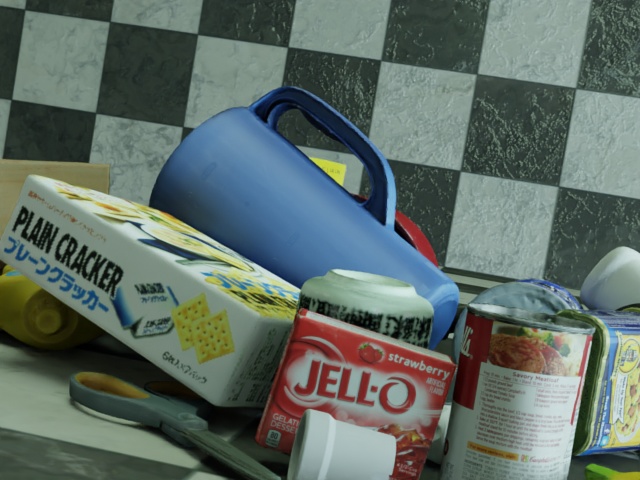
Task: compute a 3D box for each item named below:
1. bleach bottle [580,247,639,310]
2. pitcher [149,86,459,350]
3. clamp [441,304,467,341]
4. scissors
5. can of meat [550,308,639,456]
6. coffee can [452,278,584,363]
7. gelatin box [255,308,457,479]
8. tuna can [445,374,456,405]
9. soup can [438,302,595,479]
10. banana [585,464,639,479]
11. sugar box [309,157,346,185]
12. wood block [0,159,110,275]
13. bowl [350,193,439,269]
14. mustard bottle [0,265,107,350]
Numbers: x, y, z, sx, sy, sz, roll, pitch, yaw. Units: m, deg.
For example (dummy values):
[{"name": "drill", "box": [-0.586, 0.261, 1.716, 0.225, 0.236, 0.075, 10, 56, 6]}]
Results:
[{"name": "bleach bottle", "box": [0.323, 0.102, 0.871, 0.102, 0.068, 0.251, 30, 12, -34]}, {"name": "pitcher", "box": [-0.006, 0.001, 0.850, 0.243, 0.149, 0.144, 38, 53, 22]}, {"name": "clamp", "box": [0.099, 0.080, 1.016, 0.172, 0.039, 0.120, -14, -1, 26]}, {"name": "scissors", "box": [-0.064, 0.104, 0.603, 0.202, 0.016, 0.096, 12, 4, 41]}, {"name": "can of meat", "box": [0.196, 0.098, 0.739, 0.083, 0.102, 0.058, 5, 6, -39]}, {"name": "coffee can", "box": [0.173, 0.085, 0.897, 0.103, 0.103, 0.140, 10, 2, 16]}, {"name": "gelatin box", "box": [0.019, 0.084, 0.563, 0.089, 0.073, 0.030, 18, 4, 0]}, {"name": "tuna can", "box": [0.086, 0.108, 0.691, 0.086, 0.034, 0.086, 1, 9, 0]}, {"name": "soup can", "box": [0.103, 0.089, 0.568, 0.068, 0.102, 0.068, 9, 3, -1]}, {"name": "banana", "box": [0.131, 0.134, 0.485, 0.070, 0.037, 0.197, -4, -5, 28]}, {"name": "sugar box", "box": [-0.026, 0.009, 1.006, 0.048, 0.176, 0.093, 9, 3, 30]}, {"name": "wood block", "box": [-0.295, -0.014, 0.957, 0.206, 0.090, 0.091, 2, -27, -11]}, {"name": "bowl", "box": [0.050, 0.029, 0.930, 0.162, 0.162, 0.055, 12, 26, 42]}, {"name": "mustard bottle", "box": [-0.205, 0.048, 0.828, 0.096, 0.058, 0.192, 9, 2, -12]}]
